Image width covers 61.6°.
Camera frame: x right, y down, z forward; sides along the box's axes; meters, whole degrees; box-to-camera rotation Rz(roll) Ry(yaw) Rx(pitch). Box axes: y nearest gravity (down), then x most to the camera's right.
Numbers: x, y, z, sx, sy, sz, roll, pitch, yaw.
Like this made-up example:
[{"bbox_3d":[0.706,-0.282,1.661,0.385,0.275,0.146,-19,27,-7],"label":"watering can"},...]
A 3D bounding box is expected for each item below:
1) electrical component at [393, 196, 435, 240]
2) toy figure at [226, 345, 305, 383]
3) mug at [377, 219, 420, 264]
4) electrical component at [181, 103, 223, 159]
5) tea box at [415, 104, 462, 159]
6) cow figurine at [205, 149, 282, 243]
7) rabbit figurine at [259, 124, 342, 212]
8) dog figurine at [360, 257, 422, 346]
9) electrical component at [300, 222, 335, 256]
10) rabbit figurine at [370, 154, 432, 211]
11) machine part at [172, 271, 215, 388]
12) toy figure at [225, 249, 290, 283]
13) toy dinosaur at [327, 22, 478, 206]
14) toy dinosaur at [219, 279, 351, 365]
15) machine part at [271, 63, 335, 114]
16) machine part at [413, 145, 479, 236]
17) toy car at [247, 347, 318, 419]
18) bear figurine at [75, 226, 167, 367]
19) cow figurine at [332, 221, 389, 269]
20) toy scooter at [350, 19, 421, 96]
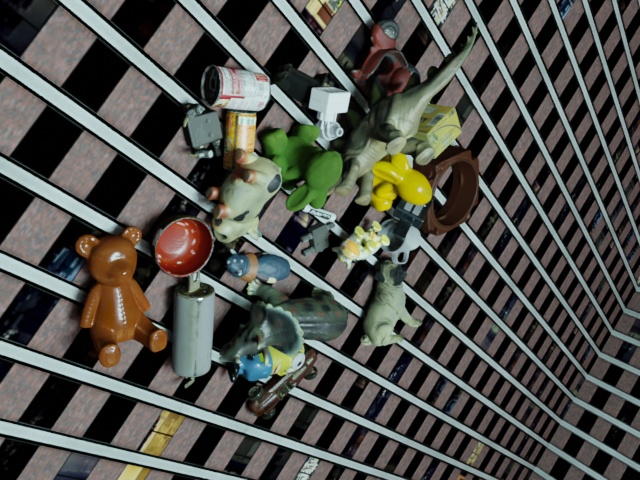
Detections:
[{"bbox_3d":[0.209,-0.062,1.253,0.119,0.075,0.047,-55,170,-20],"label":"electrical component"},{"bbox_3d":[-0.114,0.253,1.165,0.180,0.082,0.089,-3,74,-31],"label":"toy figure"},{"bbox_3d":[0.205,0.004,1.325,0.107,0.081,0.109,3,80,-50],"label":"mug"},{"bbox_3d":[-0.204,-0.186,0.928,0.078,0.045,0.102,-19,119,-32],"label":"electrical component"},{"bbox_3d":[0.207,-0.244,1.167,0.098,0.170,0.068,-43,129,-17],"label":"tea box"},{"bbox_3d":[-0.137,-0.069,0.978,0.127,0.085,0.195,7,135,-43],"label":"cow figurine"},{"bbox_3d":[-0.031,-0.132,1.012,0.121,0.170,0.159,-7,112,-37],"label":"rabbit figurine"},{"bbox_3d":[0.151,0.155,1.352,0.172,0.121,0.190,-36,113,-28],"label":"dog figurine"},{"bbox_3d":[-0.002,-0.004,1.192,0.094,0.021,0.063,-28,124,-30],"label":"electrical component"},{"bbox_3d":[0.173,-0.138,1.182,0.122,0.173,0.162,-43,135,-13],"label":"rabbit figurine"},{"bbox_3d":[-0.242,0.170,1.025,0.079,0.079,0.243,-9,113,-38],"label":"machine part"},{"bbox_3d":[-0.129,0.056,1.082,0.154,0.064,0.057,6,118,-42],"label":"toy figure"},{"bbox_3d":[0.136,-0.225,1.055,0.471,0.199,0.105,-36,139,23],"label":"toy dinosaur"},{"bbox_3d":[-0.023,0.168,1.132,0.404,0.192,0.131,2,109,-39],"label":"toy dinosaur"},{"bbox_3d":[-0.031,-0.296,1.036,0.139,0.039,0.084,13,107,-45],"label":"machine part"},{"bbox_3d":[0.315,-0.126,1.366,0.201,0.087,0.200,-24,123,-29],"label":"machine part"},{"bbox_3d":[-0.080,0.332,1.249,0.202,0.053,0.089,-36,124,-22],"label":"toy car"},{"bbox_3d":[-0.328,0.086,0.885,0.120,0.132,0.195,-11,121,-40],"label":"bear figurine"},{"bbox_3d":[0.079,0.018,1.213,0.098,0.068,0.167,-41,168,35],"label":"cow figurine"},{"bbox_3d":[0.131,-0.351,1.123,0.135,0.075,0.183,-45,129,-13],"label":"toy scooter"}]
